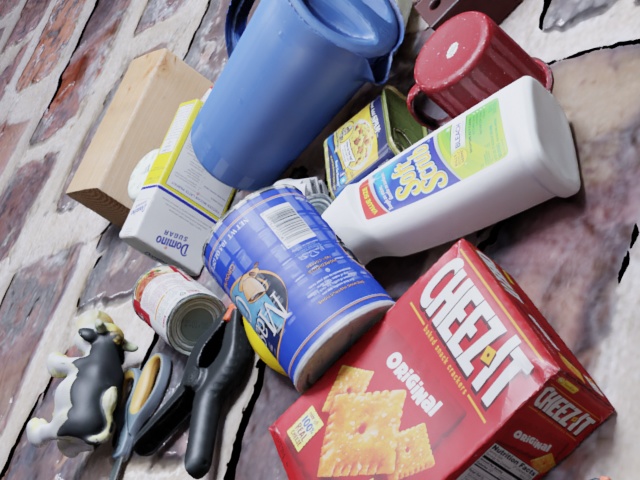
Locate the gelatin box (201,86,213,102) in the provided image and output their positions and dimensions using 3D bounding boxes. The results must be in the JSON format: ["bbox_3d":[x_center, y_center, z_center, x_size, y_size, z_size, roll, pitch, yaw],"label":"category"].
[{"bbox_3d":[-0.131,-0.139,1.297,0.073,0.030,0.089,-51,35,6],"label":"gelatin box"}]

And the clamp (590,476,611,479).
[{"bbox_3d":[0.108,0.225,0.643,0.210,0.036,0.165,-56,38,-2],"label":"clamp"}]

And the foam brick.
[{"bbox_3d":[0.139,-0.222,0.998,0.078,0.051,0.053,-45,34,16],"label":"foam brick"}]

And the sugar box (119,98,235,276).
[{"bbox_3d":[-0.145,-0.057,1.183,0.048,0.093,0.176,-2,59,53],"label":"sugar box"}]

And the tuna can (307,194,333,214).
[{"bbox_3d":[-0.007,0.001,1.003,0.086,0.033,0.086,-33,38,31],"label":"tuna can"}]

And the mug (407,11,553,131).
[{"bbox_3d":[0.125,-0.133,0.906,0.117,0.081,0.093,-28,41,36],"label":"mug"}]

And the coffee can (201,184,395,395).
[{"bbox_3d":[-0.015,0.039,0.852,0.103,0.102,0.140,-47,63,13],"label":"coffee can"}]

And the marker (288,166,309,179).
[{"bbox_3d":[-0.047,-0.023,1.093,0.121,0.020,0.020,-58,32,-4],"label":"marker"}]

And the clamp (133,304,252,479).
[{"bbox_3d":[-0.117,0.143,1.016,0.120,0.039,0.171,-3,54,44],"label":"clamp"}]

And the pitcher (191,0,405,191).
[{"bbox_3d":[-0.039,-0.166,1.055,0.243,0.145,0.149,-48,25,43],"label":"pitcher"}]

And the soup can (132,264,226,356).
[{"bbox_3d":[-0.143,0.071,1.088,0.068,0.068,0.102,-57,33,-3],"label":"soup can"}]

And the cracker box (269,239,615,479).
[{"bbox_3d":[0.073,0.126,0.749,0.214,0.072,0.164,-47,34,13],"label":"cracker box"}]

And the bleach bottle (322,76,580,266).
[{"bbox_3d":[0.085,-0.032,0.873,0.251,0.068,0.102,-30,42,32],"label":"bleach bottle"}]

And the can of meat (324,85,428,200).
[{"bbox_3d":[0.052,-0.078,0.978,0.084,0.057,0.102,-37,36,29],"label":"can of meat"}]

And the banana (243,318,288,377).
[{"bbox_3d":[-0.033,0.080,0.968,0.069,0.037,0.198,-39,32,-11],"label":"banana"}]

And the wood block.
[{"bbox_3d":[-0.227,-0.128,1.358,0.090,0.090,0.206,-4,58,51],"label":"wood block"}]

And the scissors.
[{"bbox_3d":[-0.210,0.209,1.099,0.096,0.016,0.201,-3,59,54],"label":"scissors"}]
